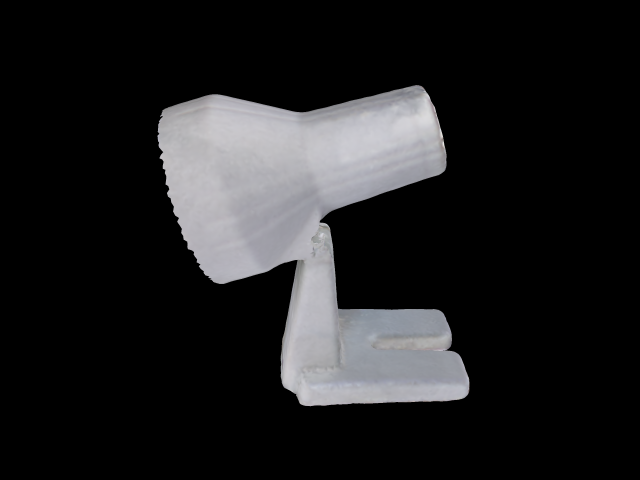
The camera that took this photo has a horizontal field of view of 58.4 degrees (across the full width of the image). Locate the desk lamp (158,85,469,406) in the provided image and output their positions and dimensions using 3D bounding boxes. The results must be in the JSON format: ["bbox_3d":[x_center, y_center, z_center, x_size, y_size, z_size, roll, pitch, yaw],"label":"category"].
[{"bbox_3d":[0.004,0.001,0.400,0.203,0.214,0.118,-1,28,-2],"label":"desk lamp"}]
